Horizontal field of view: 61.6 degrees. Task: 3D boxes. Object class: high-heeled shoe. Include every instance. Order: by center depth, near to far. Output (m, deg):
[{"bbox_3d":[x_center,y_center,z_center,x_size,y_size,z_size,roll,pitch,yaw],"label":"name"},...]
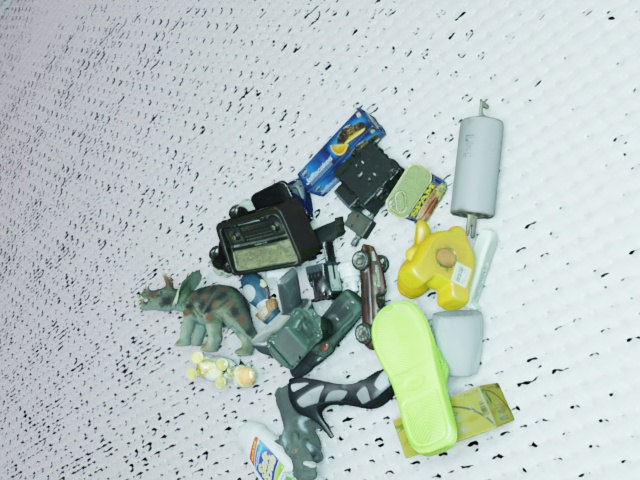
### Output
[{"bbox_3d":[0.054,0.262,1.021,0.249,0.086,0.145,-40,61,7],"label":"high-heeled shoe"}]

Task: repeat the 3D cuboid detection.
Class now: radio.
[{"bbox_3d":[-0.118,-0.004,1.159,0.230,0.073,0.131,-12,102,41],"label":"radio"}]

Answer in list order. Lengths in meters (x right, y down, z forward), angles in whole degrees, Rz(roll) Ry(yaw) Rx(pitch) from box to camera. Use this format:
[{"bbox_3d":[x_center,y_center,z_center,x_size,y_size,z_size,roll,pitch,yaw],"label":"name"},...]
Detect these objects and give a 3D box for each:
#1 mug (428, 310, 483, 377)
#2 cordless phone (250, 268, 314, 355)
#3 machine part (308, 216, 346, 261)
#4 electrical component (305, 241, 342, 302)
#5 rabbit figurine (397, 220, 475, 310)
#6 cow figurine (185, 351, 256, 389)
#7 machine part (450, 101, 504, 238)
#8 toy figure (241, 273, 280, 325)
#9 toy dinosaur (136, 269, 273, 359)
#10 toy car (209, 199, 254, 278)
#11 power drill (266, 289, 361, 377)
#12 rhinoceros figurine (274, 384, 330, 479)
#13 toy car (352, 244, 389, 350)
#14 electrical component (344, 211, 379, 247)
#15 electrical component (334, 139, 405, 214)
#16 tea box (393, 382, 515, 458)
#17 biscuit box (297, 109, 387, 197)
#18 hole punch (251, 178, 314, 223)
[{"bbox_3d":[0.227,0.177,0.922,0.110,0.081,0.107,-7,86,32],"label":"mug"},{"bbox_3d":[-0.079,0.148,1.077,0.089,0.184,0.146,35,62,28],"label":"cordless phone"},{"bbox_3d":[-0.002,-0.003,1.158,0.139,0.039,0.084,-32,55,31],"label":"machine part"},{"bbox_3d":[0.010,0.065,1.103,0.048,0.075,0.119,-16,83,34],"label":"electrical component"},{"bbox_3d":[0.185,0.044,0.947,0.173,0.122,0.162,124,163,-64],"label":"rabbit figurine"},{"bbox_3d":[-0.213,0.304,1.235,0.168,0.098,0.068,10,81,19],"label":"cow figurine"},{"bbox_3d":[0.275,-0.125,0.942,0.079,0.079,0.243,5,85,38],"label":"machine part"},{"bbox_3d":[-0.130,0.141,1.216,0.155,0.058,0.064,55,153,29],"label":"toy figure"},{"bbox_3d":[-0.247,0.166,1.268,0.405,0.131,0.192,1,82,31],"label":"toy dinosaur"},{"bbox_3d":[-0.204,-0.003,1.300,0.074,0.056,0.201,34,104,30],"label":"toy car"},{"bbox_3d":[-0.016,0.194,1.026,0.232,0.207,0.086,-49,64,11],"label":"power drill"},{"bbox_3d":[-0.039,0.379,1.066,0.073,0.112,0.190,-33,55,26],"label":"rhinoceros figurine"},{"bbox_3d":[0.104,0.107,1.022,0.053,0.089,0.202,-10,74,38],"label":"toy car"},{"bbox_3d":[0.081,-0.035,1.108,0.063,0.021,0.094,38,102,36],"label":"electrical component"},{"bbox_3d":[0.095,-0.120,1.078,0.134,0.058,0.115,-46,54,8],"label":"electrical component"},{"bbox_3d":[0.220,0.299,0.891,0.169,0.098,0.068,-34,62,29],"label":"tea box"},{"bbox_3d":[0.044,-0.180,1.141,0.202,0.059,0.063,-44,58,23],"label":"biscuit box"},{"bbox_3d":[-0.075,-0.075,1.208,0.142,0.092,0.115,-21,98,30],"label":"hole punch"}]
